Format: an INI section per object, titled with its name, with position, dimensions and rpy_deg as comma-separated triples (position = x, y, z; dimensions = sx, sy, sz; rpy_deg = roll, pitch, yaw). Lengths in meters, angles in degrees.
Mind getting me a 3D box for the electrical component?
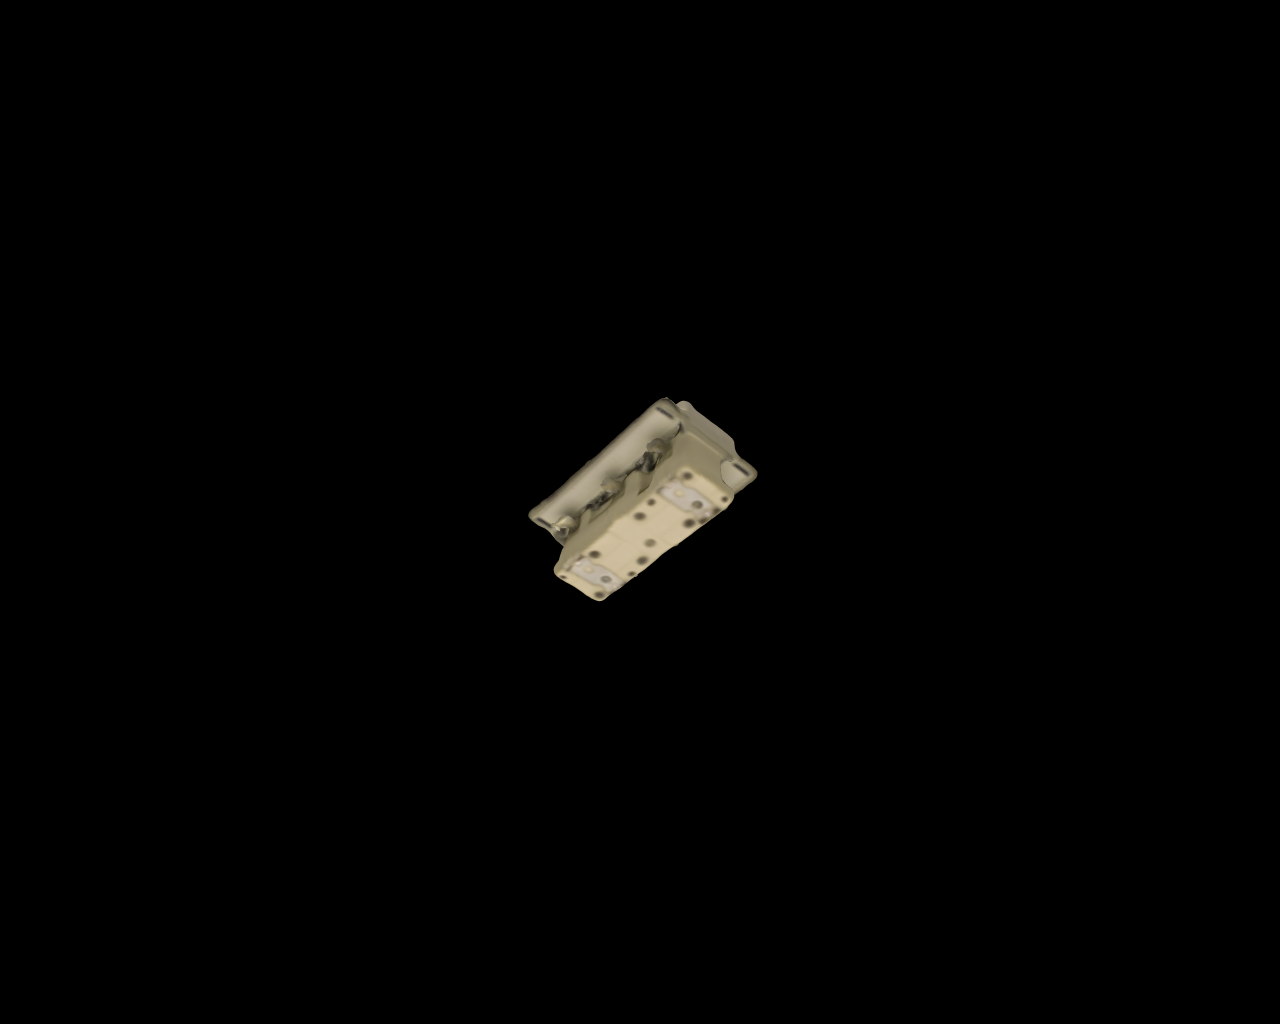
[electrical component]
position = 0.001, -0.003, 0.650
dimensions = 0.078, 0.063, 0.121
rpy_deg = 36, -58, -27
